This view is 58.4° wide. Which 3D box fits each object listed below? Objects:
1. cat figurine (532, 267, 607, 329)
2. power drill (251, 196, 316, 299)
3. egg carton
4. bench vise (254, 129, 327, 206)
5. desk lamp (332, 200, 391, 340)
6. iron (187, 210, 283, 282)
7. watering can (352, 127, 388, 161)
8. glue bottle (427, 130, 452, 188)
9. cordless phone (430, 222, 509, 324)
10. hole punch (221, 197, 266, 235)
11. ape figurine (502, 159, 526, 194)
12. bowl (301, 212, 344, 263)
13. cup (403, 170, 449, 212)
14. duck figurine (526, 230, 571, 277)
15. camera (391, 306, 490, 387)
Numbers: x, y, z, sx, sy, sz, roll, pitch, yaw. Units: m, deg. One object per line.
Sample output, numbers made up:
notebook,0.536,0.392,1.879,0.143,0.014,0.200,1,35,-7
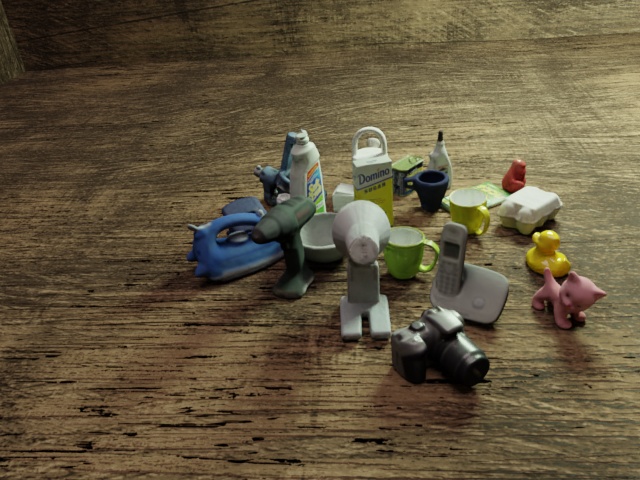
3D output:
cat figurine,0.467,0.098,1.078,0.067,0.118,0.127,-19,34,-20
power drill,-0.069,0.014,1.213,0.075,0.209,0.230,7,34,20
egg carton,0.511,-0.076,1.398,0.151,0.069,0.107,-27,38,-31
bench vise,-0.089,-0.189,1.535,0.207,0.220,0.121,-1,32,8
desk lamp,0.086,0.052,1.123,0.118,0.214,0.203,-4,32,3
iron,-0.182,-0.006,1.328,0.259,0.142,0.118,-18,34,-20
watering can,0.135,-0.222,1.576,0.101,0.194,0.172,-10,32,-7
glue bottle,0.324,-0.215,1.554,0.078,0.173,0.037,-21,35,-22
cordless phone,0.289,0.061,1.102,0.147,0.185,0.094,14,37,29
hole punch,-0.180,-0.049,1.445,0.109,0.091,0.100,-24,36,-27
ape figurine,0.527,-0.172,1.529,0.075,0.092,0.078,22,41,37
bowl,0.012,0.005,1.343,0.167,0.075,0.167,-4,32,3
cup,0.274,-0.123,1.488,0.117,0.095,0.092,1,32,11
duck figurine,0.491,0.023,1.226,0.078,0.086,0.104,-18,34,-19
camera,0.213,0.189,0.989,0.143,0.101,0.136,-20,34,-21
